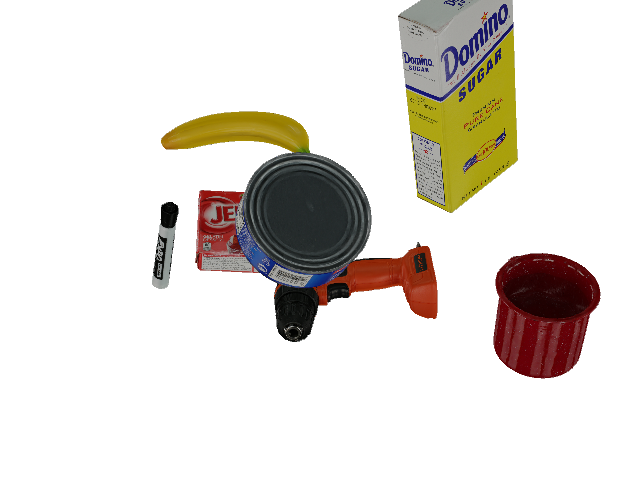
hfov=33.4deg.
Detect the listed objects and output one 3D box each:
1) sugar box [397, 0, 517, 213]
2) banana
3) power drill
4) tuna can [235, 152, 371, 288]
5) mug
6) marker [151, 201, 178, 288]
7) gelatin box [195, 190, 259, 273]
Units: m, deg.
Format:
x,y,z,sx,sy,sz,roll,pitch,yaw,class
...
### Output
x,y,z,sx,sy,sz,roll,pitch,yaw,class
0.115,-0.119,0.858,0.093,0.176,0.048,-38,49,-27,sugar box
-0.096,-0.132,1.315,0.198,0.037,0.069,6,40,15,banana
0.040,0.058,1.240,0.187,0.057,0.184,-1,28,2,power drill
-0.012,-0.013,0.701,0.086,0.086,0.034,0,-23,-17,tuna can
0.199,0.064,0.988,0.093,0.081,0.117,-12,41,-14,mug
-0.169,0.005,1.164,0.020,0.121,0.020,8,43,-8,marker
-0.065,-0.008,0.948,0.089,0.073,0.030,3,-39,-7,gelatin box
